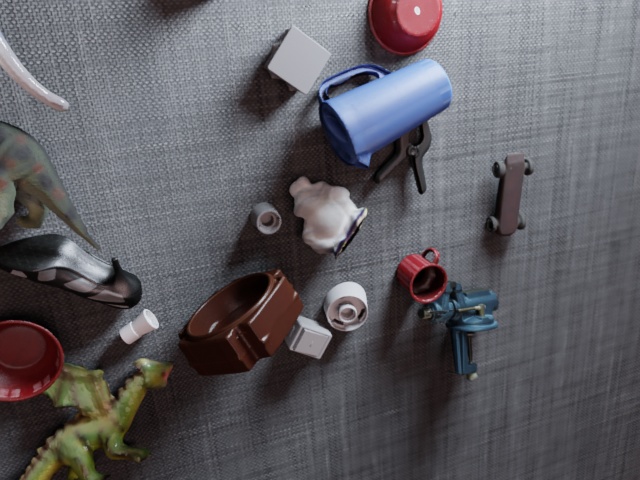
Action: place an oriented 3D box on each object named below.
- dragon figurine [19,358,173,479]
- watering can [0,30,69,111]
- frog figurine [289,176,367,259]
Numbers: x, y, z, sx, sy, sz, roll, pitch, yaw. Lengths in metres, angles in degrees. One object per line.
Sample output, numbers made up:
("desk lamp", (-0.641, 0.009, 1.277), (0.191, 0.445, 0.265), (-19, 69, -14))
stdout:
("dragon figurine", (-0.476, 0.352, 0.995), (0.412, 0.122, 0.242), (-21, 95, -15))
("watering can", (-0.528, -0.316, 0.726), (0.346, 0.104, 0.226), (10, 81, -40))
("frog figurine", (0.003, -0.052, 1.037), (0.160, 0.123, 0.136), (35, 105, 10))
